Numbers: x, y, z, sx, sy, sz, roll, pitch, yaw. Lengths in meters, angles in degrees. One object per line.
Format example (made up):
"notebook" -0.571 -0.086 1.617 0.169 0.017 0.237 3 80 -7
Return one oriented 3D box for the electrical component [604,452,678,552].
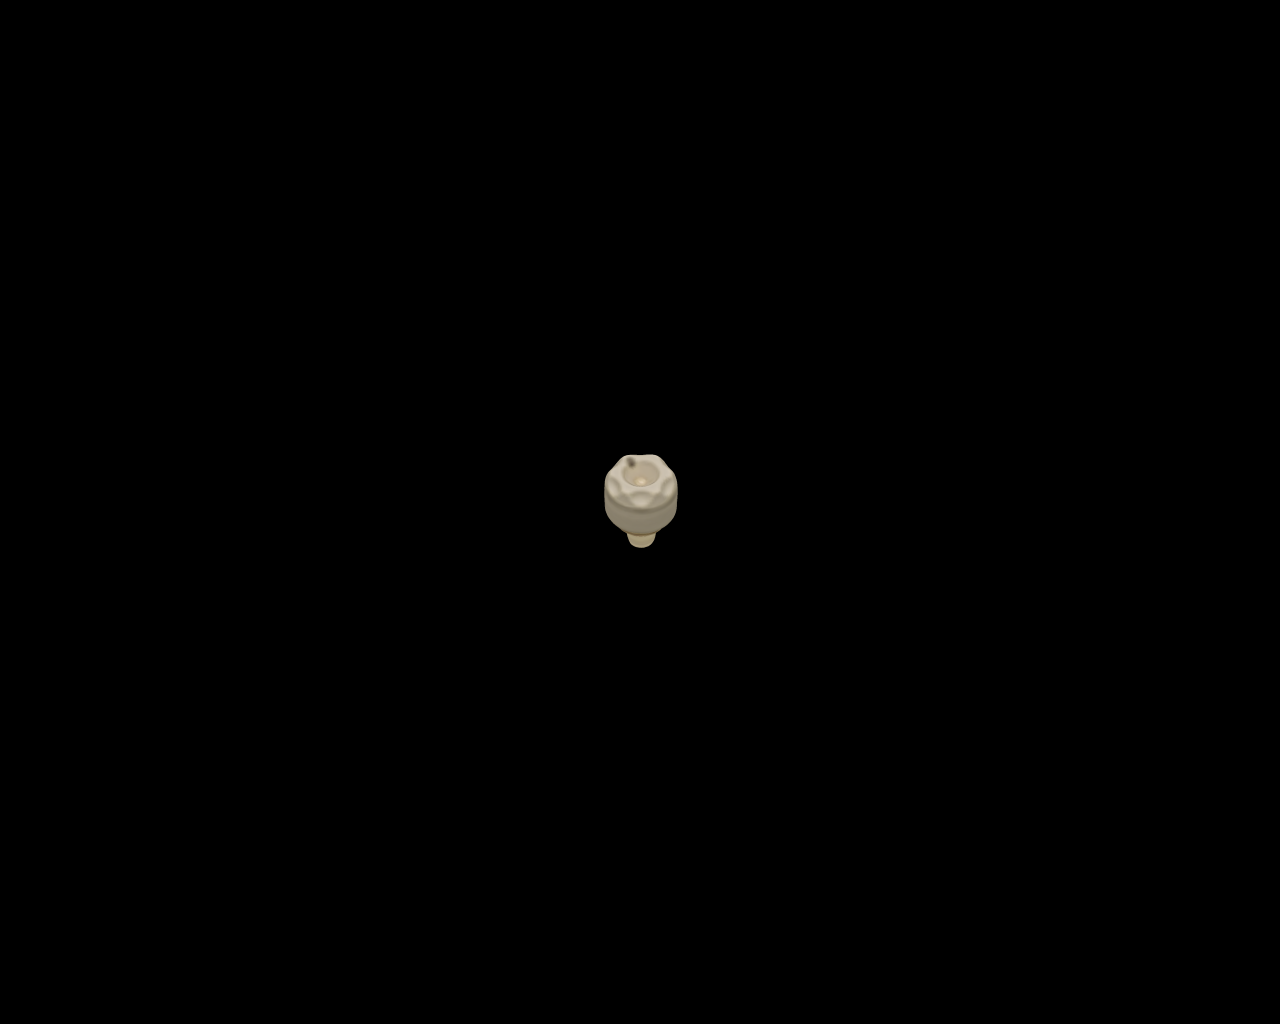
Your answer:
"electrical component" 0.001 -0.003 0.650 0.043 0.043 0.062 0 -44 0
